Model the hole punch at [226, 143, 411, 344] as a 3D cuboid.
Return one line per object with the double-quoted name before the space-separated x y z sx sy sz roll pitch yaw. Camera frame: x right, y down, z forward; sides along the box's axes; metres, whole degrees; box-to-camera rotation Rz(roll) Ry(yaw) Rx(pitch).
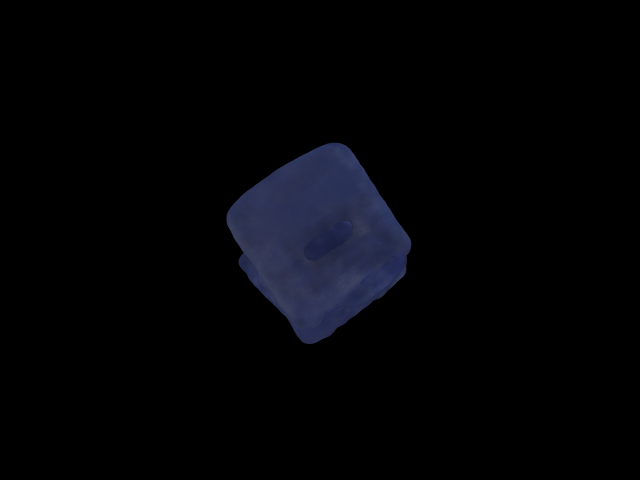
"hole punch" 0.004 0.001 0.400 0.109 0.091 0.101 -36 66 -18
